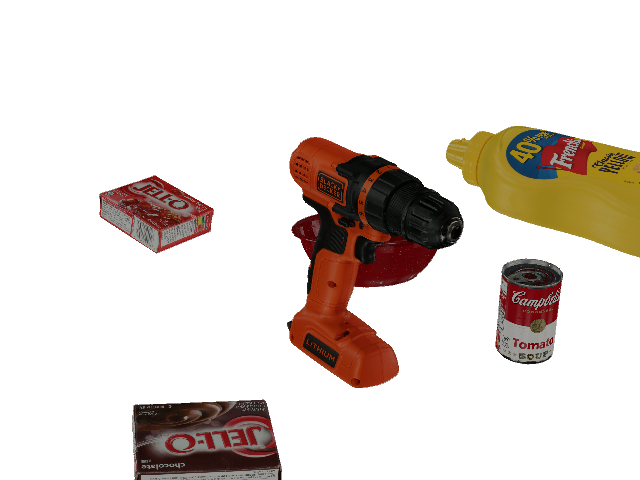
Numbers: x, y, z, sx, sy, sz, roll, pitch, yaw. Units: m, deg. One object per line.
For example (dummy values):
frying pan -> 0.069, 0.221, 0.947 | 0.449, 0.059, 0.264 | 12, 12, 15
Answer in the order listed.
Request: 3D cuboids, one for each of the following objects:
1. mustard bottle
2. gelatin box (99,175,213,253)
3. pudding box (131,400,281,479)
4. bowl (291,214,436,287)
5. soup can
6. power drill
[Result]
mustard bottle -> 0.175, -0.041, 0.756 | 0.192, 0.058, 0.096 | 19, 37, 33
gelatin box -> -0.162, -0.028, 1.050 | 0.089, 0.030, 0.073 | 30, 35, 31
pudding box -> -0.092, 0.167, 0.847 | 0.113, 0.039, 0.090 | -3, 26, -10
bowl -> 0.052, 0.009, 1.085 | 0.162, 0.055, 0.162 | -3, 14, 1
soup can -> 0.236, 0.081, 1.217 | 0.068, 0.102, 0.068 | 0, 25, 0
power drill -> 0.038, 0.023, 0.880 | 0.057, 0.188, 0.185 | -11, 28, -36
